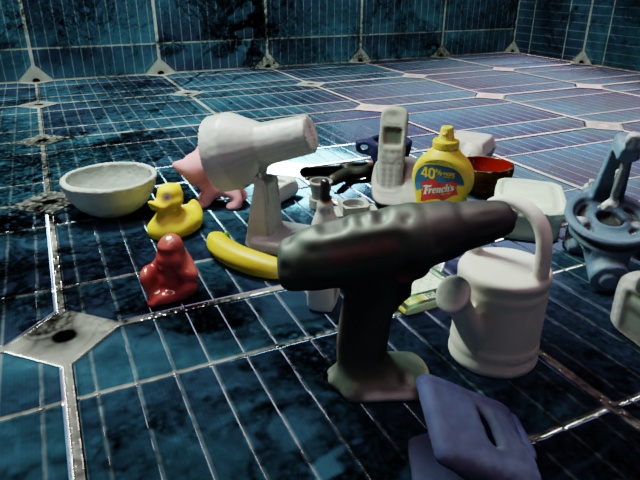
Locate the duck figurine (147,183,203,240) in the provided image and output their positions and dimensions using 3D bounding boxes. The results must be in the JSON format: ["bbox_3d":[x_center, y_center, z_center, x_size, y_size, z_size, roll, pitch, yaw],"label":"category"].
[{"bbox_3d":[-0.246,-0.055,0.966,0.077,0.086,0.105,19,31,34],"label":"duck figurine"}]

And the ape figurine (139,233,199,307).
[{"bbox_3d":[-0.198,0.035,0.763,0.077,0.092,0.076,9,26,19],"label":"ape figurine"}]

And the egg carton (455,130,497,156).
[{"bbox_3d":[0.338,-0.204,1.312,0.107,0.069,0.151,13,28,26],"label":"egg carton"}]

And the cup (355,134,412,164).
[{"bbox_3d":[0.131,-0.167,1.200,0.117,0.095,0.091,3,25,6],"label":"cup"}]

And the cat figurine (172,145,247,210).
[{"bbox_3d":[-0.204,-0.121,1.071,0.127,0.118,0.067,1,25,2],"label":"cat figurine"}]

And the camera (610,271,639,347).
[{"bbox_3d":[0.442,0.080,0.664,0.137,0.101,0.143,-7,26,-16],"label":"camera"}]

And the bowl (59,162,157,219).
[{"bbox_3d":[-0.377,-0.084,1.040,0.167,0.075,0.167,0,25,0],"label":"bowl"}]

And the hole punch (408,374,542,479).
[{"bbox_3d":[0.129,0.170,0.479,0.101,0.091,0.108,-1,25,-2],"label":"hole punch"}]

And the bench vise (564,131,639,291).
[{"bbox_3d":[0.403,-0.062,0.828,0.121,0.220,0.207,-2,25,-4],"label":"bench vise"}]

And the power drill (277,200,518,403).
[{"bbox_3d":[0.073,0.058,0.578,0.229,0.208,0.075,-1,25,-3],"label":"power drill"}]

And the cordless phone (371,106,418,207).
[{"bbox_3d":[0.170,-0.150,1.056,0.147,0.185,0.094,4,25,8],"label":"cordless phone"}]

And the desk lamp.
[{"bbox_3d":[-0.079,-0.092,0.896,0.202,0.214,0.118,7,26,15],"label":"desk lamp"}]

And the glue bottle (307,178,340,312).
[{"bbox_3d":[0.007,0.003,0.740,0.037,0.173,0.078,5,25,11],"label":"glue bottle"}]

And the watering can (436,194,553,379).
[{"bbox_3d":[0.196,0.047,0.620,0.100,0.194,0.173,13,28,26],"label":"watering can"}]
